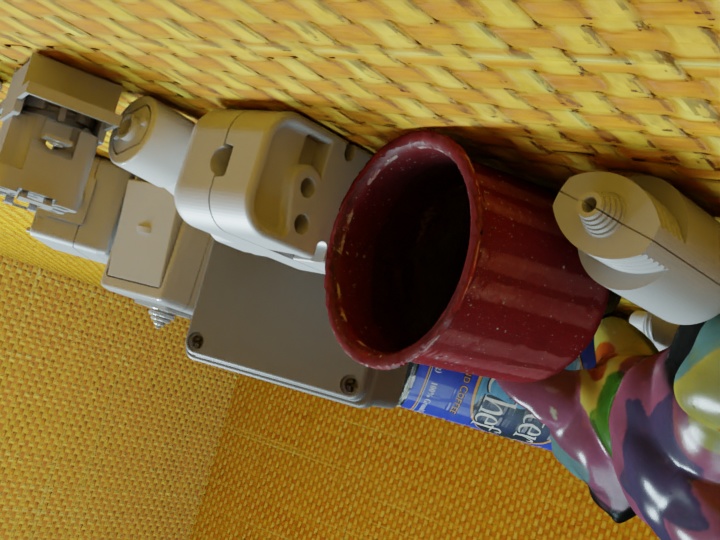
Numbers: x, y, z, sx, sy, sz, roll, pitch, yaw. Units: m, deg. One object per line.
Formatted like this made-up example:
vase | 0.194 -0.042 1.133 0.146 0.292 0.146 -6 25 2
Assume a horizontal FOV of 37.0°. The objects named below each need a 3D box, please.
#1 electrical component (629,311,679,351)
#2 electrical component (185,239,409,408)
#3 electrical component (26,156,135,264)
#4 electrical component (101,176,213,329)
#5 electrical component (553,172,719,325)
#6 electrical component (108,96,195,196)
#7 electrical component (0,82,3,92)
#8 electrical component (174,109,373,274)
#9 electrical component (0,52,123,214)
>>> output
electrical component | 0.177 0.032 0.604 0.035 0.035 0.061 20 175 -28
electrical component | -0.023 0.008 0.565 0.109 0.108 0.056 13 175 23
electrical component | -0.180 -0.041 0.725 0.061 0.061 0.096 16 173 -3
electrical component | -0.121 -0.011 0.687 0.062 0.096 0.061 11 171 37
electrical component | 0.103 -0.011 0.390 0.043 0.043 0.081 10 170 44
electrical component | -0.084 -0.053 0.503 0.044 0.044 0.065 9 165 47
electrical component | -0.212 -0.071 0.543 0.044 0.065 0.044 16 173 2
electrical component | -0.032 -0.033 0.480 0.059 0.053 0.095 10 171 43
electrical component | -0.142 -0.059 0.489 0.042 0.063 0.081 18 173 -25
